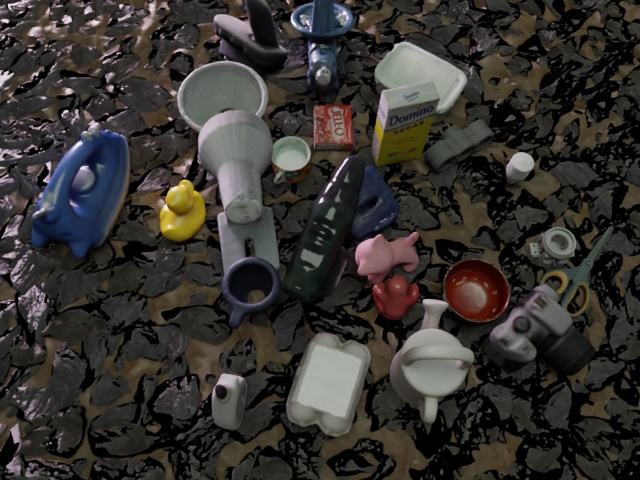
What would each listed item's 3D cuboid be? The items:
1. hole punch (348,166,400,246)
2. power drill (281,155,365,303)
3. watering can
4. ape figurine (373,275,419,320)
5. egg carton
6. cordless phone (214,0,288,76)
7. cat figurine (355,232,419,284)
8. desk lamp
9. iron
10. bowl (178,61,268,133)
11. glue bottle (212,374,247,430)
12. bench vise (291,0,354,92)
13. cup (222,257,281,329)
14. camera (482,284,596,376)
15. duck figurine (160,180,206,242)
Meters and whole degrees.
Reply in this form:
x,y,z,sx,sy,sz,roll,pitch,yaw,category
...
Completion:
x,y,z,sx,sy,sz,roll,pitch,yaw,category
0.080,-0.059,1.000,0.109,0.091,0.101,-36,73,-16,hole punch
0.008,0.003,0.906,0.075,0.208,0.230,21,68,7,power drill
0.163,0.175,0.847,0.101,0.194,0.172,-14,68,-8,watering can
0.125,0.087,0.938,0.077,0.092,0.076,21,68,7,ape figurine
0.013,0.222,0.889,0.107,0.069,0.150,17,67,5,egg carton
-0.138,-0.416,1.093,0.147,0.185,0.094,34,70,12,cordless phone
0.109,0.022,0.952,0.128,0.118,0.067,-23,69,-11,cat figurine
-0.124,-0.072,0.930,0.118,0.213,0.203,-9,67,-6,desk lamp
-0.404,-0.107,0.973,0.118,0.141,0.258,14,67,4,iron
-0.178,-0.249,1.079,0.167,0.075,0.167,1,67,-2,bowl
-0.134,0.227,0.824,0.037,0.173,0.078,9,67,2,glue bottle
0.017,-0.399,1.072,0.121,0.220,0.207,-17,68,-9,bench vise
-0.112,0.097,0.923,0.091,0.095,0.118,19,67,6,cup
0.359,0.158,0.913,0.143,0.101,0.136,-41,74,-17,camera
-0.242,-0.054,0.988,0.077,0.086,0.104,17,67,5,duck figurine
